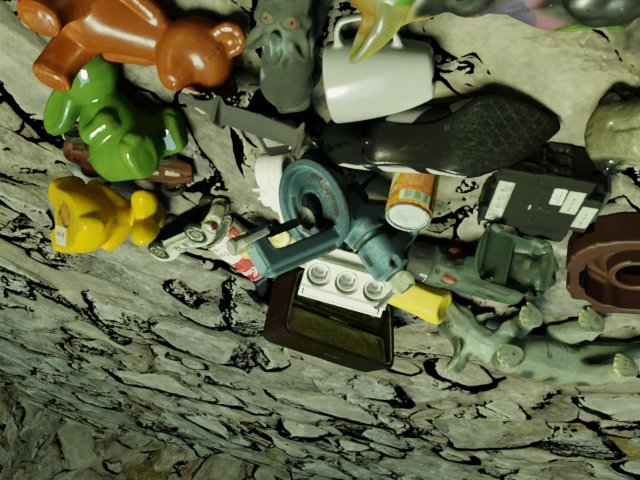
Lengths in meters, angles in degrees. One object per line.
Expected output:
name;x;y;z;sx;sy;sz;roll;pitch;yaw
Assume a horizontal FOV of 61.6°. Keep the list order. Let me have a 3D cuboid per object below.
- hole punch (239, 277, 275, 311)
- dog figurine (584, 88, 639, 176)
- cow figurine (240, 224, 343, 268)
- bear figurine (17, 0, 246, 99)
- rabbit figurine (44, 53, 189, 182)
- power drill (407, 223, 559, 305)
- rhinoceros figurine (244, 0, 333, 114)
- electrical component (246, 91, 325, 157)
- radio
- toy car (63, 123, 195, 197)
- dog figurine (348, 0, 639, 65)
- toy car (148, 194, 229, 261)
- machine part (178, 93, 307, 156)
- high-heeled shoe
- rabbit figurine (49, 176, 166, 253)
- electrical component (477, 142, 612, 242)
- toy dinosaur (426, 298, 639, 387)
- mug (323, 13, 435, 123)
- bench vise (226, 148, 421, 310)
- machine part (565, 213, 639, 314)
hole punch;-0.065;0.101;0.998;0.142;0.092;0.116;33;172;-26
dog figurine;0.328;-0.138;0.465;0.191;0.121;0.172;11;115;41
cow figurine;-0.045;0.011;0.854;0.167;0.098;0.068;13;102;11
bear figurine;-0.187;-0.200;0.571;0.196;0.132;0.120;28;149;-5
rabbit figurine;-0.272;-0.173;0.688;0.159;0.121;0.170;2;126;33
power drill;0.198;0.035;0.730;0.232;0.086;0.207;18;165;-9
rhinoceros figurine;-0.034;-0.202;0.511;0.073;0.112;0.190;17;155;5
electrical component;-0.059;-0.145;0.661;0.119;0.048;0.074;-1;142;22
radio;0.023;0.136;0.925;0.229;0.131;0.073;25;147;-28
toy car;-0.289;-0.115;0.804;0.202;0.053;0.089;15;144;6
dog figurine;0.123;-0.201;0.420;0.219;0.108;0.191;-28;123;38
toy car;-0.219;-0.016;0.892;0.202;0.073;0.056;-19;130;42
machine part;-0.082;-0.132;0.596;0.139;0.039;0.084;19;180;0
high-heeled shoe;0.127;-0.117;0.615;0.249;0.086;0.145;-3;-169;-8
rabbit figurine;-0.316;-0.043;0.848;0.163;0.121;0.173;-2;-179;39
electrical component;0.264;-0.056;0.633;0.134;0.058;0.114;12;148;7
toy dinosaur;0.367;0.186;0.890;0.405;0.131;0.192;14;159;-3
mug;0.061;-0.176;0.544;0.107;0.081;0.109;-2;128;12
bench vise;0.004;-0.007;0.641;0.129;0.240;0.223;-37;78;50
machine part;0.410;0.033;0.698;0.179;0.056;0.179;13;146;9
